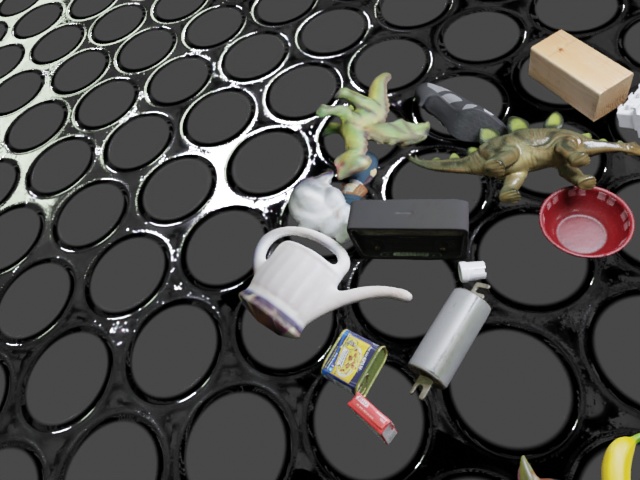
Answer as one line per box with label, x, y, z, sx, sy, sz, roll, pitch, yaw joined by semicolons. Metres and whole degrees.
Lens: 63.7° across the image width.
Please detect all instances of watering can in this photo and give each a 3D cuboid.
watering can;-0.014;0.098;1.019;0.351;0.102;0.227;28;70;30

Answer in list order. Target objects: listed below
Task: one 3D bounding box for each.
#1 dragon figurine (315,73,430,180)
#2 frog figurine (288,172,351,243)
dragon figurine;0.144;-0.279;1.217;0.245;0.119;0.417;30;56;24
frog figurine;0.003;-0.056;1.114;0.135;0.122;0.162;-40;58;30
